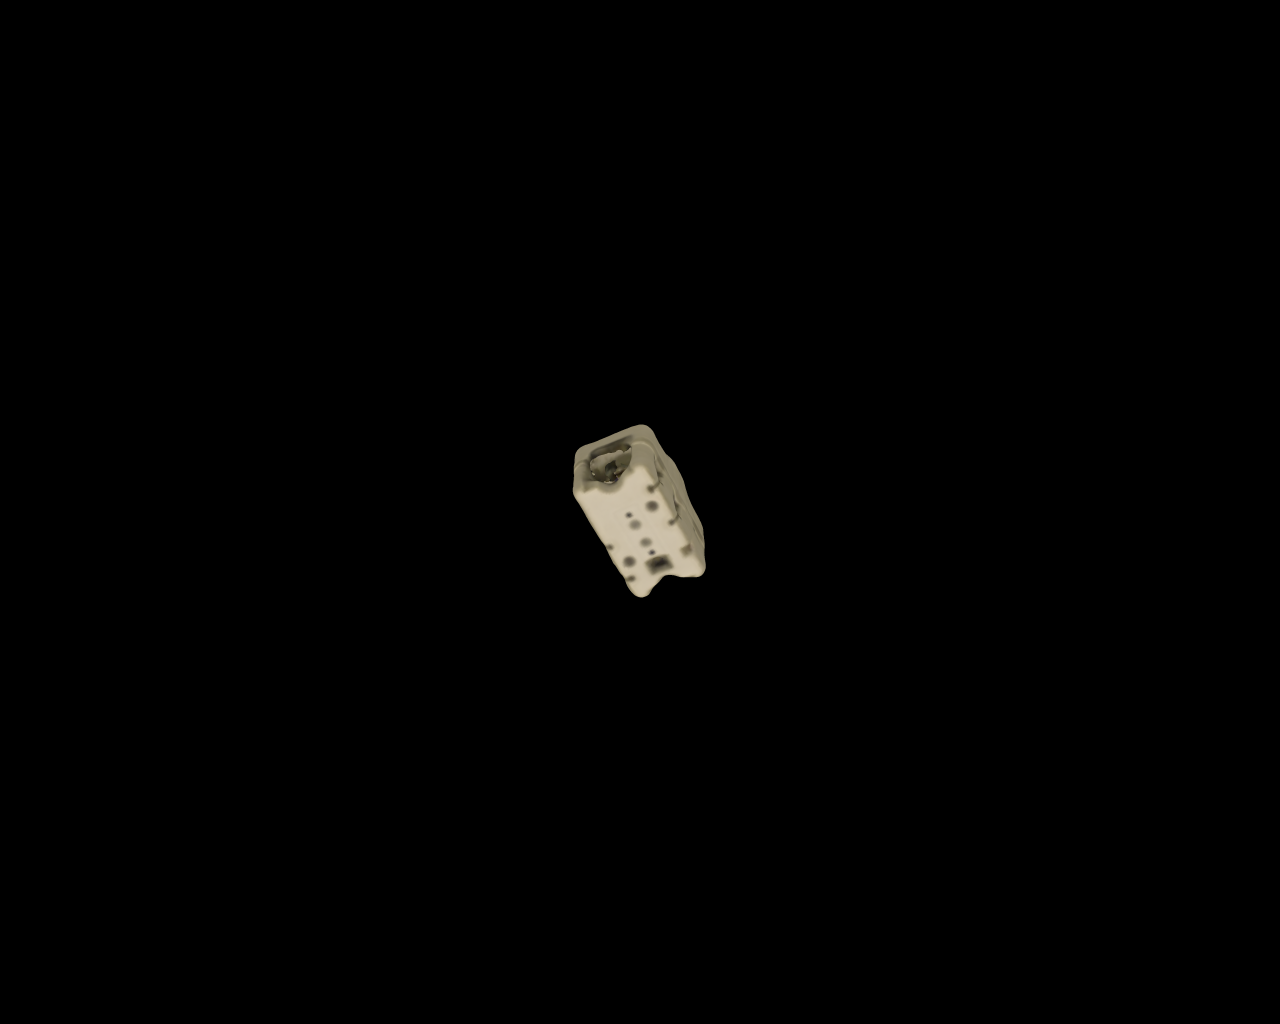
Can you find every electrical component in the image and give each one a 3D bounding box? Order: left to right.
[{"bbox_3d":[0.001,-0.003,0.650,0.050,0.089,0.056,-21,32,14],"label":"electrical component"}]
